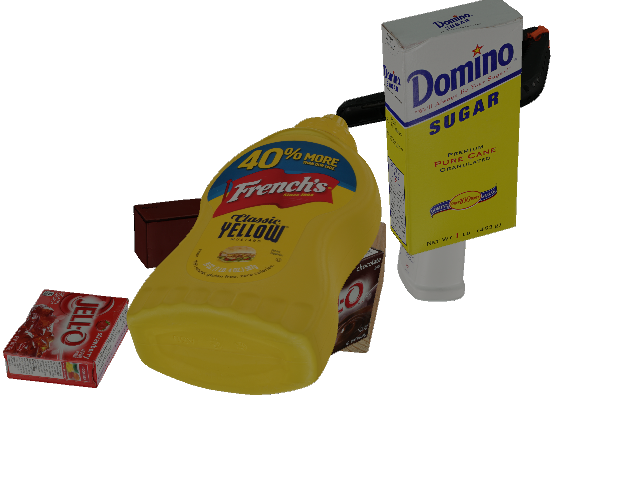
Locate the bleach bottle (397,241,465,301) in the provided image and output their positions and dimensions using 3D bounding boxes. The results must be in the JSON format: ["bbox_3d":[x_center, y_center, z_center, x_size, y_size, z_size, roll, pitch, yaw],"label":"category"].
[{"bbox_3d":[0.134,-0.065,1.192,0.068,0.251,0.102,-1,24,-12],"label":"bleach bottle"}]

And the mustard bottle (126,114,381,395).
[{"bbox_3d":[-0.020,-0.007,0.559,0.096,0.058,0.191,3,40,20],"label":"mustard bottle"}]

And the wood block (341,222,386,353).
[{"bbox_3d":[0.028,0.051,1.331,0.091,0.090,0.206,4,22,7],"label":"wood block"}]

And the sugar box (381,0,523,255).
[{"bbox_3d":[0.097,-0.080,0.777,0.093,0.176,0.048,-16,39,-13],"label":"sugar box"}]

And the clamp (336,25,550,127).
[{"bbox_3d":[0.141,-0.127,0.962,0.209,0.036,0.165,-32,46,-18],"label":"clamp"}]

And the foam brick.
[{"bbox_3d":[-0.146,-0.009,1.082,0.078,0.051,0.053,-7,22,-22],"label":"foam brick"}]

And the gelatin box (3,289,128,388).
[{"bbox_3d":[-0.198,0.076,0.844,0.073,0.030,0.089,6,32,8],"label":"gelatin box"}]

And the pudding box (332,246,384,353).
[{"bbox_3d":[0.000,0.055,0.907,0.039,0.090,0.113,29,34,31],"label":"pudding box"}]
